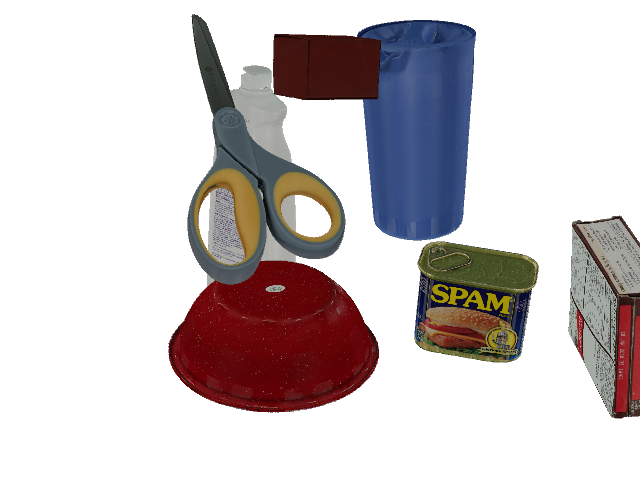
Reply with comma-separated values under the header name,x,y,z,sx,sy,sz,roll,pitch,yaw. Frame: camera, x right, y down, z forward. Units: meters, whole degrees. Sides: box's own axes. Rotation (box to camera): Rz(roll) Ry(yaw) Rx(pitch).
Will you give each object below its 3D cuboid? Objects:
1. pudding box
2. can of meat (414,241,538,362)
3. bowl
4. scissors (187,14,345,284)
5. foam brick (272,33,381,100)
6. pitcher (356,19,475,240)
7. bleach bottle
name,x,y,z,sx,sy,sz,roll,pitch,yaw
pudding box,0.193,0.047,0.693,0.039,0.090,0.113,-5,26,-2
can of meat,0.134,0.056,0.938,0.102,0.084,0.057,9,33,11
bowl,-0.035,0.060,0.807,0.162,0.055,0.162,1,28,-1
scissors,-0.034,-0.059,0.624,0.096,0.201,0.016,5,-37,-6
foam brick,0.005,-0.146,0.902,0.078,0.051,0.053,-6,16,-34
pitcher,0.120,-0.132,1.249,0.149,0.243,0.145,-5,25,-4
bleach bottle,-0.066,-0.056,1.119,0.103,0.251,0.068,17,26,25
